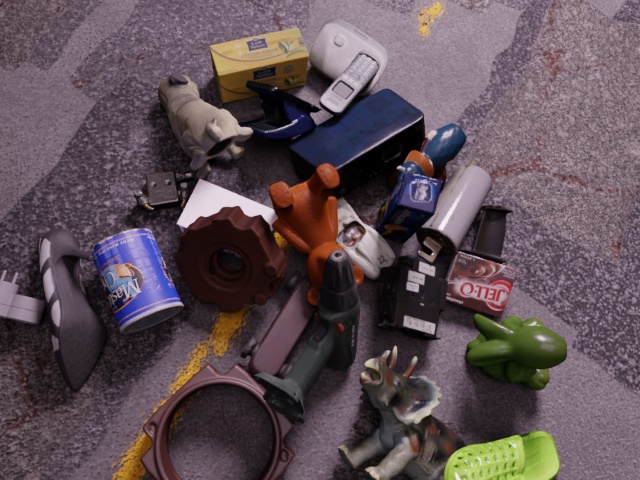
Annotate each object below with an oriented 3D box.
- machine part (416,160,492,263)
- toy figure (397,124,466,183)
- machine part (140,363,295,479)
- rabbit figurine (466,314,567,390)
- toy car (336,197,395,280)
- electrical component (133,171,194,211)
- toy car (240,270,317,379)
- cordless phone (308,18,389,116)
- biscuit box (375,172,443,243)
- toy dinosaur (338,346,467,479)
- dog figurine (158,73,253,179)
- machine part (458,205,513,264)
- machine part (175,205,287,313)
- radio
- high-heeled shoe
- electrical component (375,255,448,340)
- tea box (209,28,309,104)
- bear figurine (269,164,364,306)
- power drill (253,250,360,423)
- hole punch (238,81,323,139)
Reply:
[{"bbox_3d":[0.242,-0.054,0.960,0.079,0.079,0.243,33,62,3],"label":"machine part"},{"bbox_3d":[0.189,-0.140,0.937,0.154,0.057,0.064,-41,77,-11],"label":"toy figure"},{"bbox_3d":[-0.153,0.306,0.824,0.201,0.087,0.201,-43,84,-14],"label":"machine part"},{"bbox_3d":[0.321,0.167,0.873,0.159,0.170,0.121,14,73,-3],"label":"rabbit figurine"},{"bbox_3d":[0.045,-0.016,0.952,0.073,0.056,0.202,-42,83,-15],"label":"toy car"},{"bbox_3d":[-0.272,-0.085,0.941,0.102,0.045,0.078,-4,76,-8],"label":"electrical component"},{"bbox_3d":[-0.051,0.142,0.896,0.089,0.053,0.202,32,65,-1],"label":"toy car"},{"bbox_3d":[0.028,-0.310,0.996,0.147,0.088,0.184,35,60,4],"label":"cordless phone"},{"bbox_3d":[0.141,-0.049,0.896,0.063,0.202,0.059,15,76,-1],"label":"biscuit box"},{"bbox_3d":[0.175,0.349,0.838,0.192,0.131,0.405,-40,91,-20],"label":"toy dinosaur"},{"bbox_3d":[-0.221,-0.222,0.925,0.121,0.172,0.190,-33,88,-25],"label":"dog figurine"},{"bbox_3d":[0.305,0.001,0.983,0.084,0.039,0.139,18,85,4],"label":"machine part"},{"bbox_3d":[-0.145,0.034,0.865,0.179,0.056,0.179,5,114,10],"label":"machine part"},{"bbox_3d":[0.071,-0.173,0.963,0.230,0.073,0.131,-33,49,-13],"label":"radio"},{"bbox_3d":[-0.421,0.107,0.868,0.145,0.086,0.248,9,91,32],"label":"high-heeled shoe"},{"bbox_3d":[0.157,0.095,0.912,0.115,0.058,0.134,22,71,-31],"label":"electrical component"},{"bbox_3d":[-0.112,-0.323,1.000,0.170,0.098,0.068,-15,76,-9],"label":"tea box"},{"bbox_3d":[-0.002,-0.002,0.865,0.120,0.132,0.196,-21,80,-14],"label":"bear figurine"},{"bbox_3d":[-0.009,0.151,0.802,0.086,0.231,0.207,17,51,23],"label":"power drill"},{"bbox_3d":[-0.075,-0.221,0.960,0.115,0.142,0.092,10,100,-36],"label":"hole punch"}]
